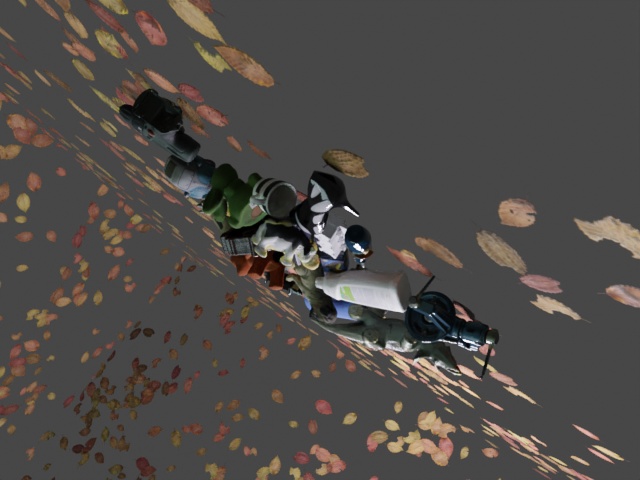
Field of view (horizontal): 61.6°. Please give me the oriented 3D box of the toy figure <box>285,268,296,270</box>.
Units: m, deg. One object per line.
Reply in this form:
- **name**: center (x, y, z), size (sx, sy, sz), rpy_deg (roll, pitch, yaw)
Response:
- **toy figure**: center (-0.094, 0.054, 1.677), size (0.089, 0.082, 0.180), rpy_deg (19, 163, -20)

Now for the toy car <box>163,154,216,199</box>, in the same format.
- **toy car**: center (-0.355, -0.181, 1.414), size (0.162, 0.109, 0.103), rpy_deg (36, -162, 22)

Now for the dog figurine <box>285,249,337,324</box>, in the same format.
- **dog figurine**: center (-0.002, 0.130, 1.502), size (0.191, 0.121, 0.172), rpy_deg (56, 161, 29)

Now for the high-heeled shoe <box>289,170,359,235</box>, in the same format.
- **high-heeled shoe**: center (-0.028, -0.081, 1.091), size (0.145, 0.086, 0.249), rpy_deg (35, 156, -33)

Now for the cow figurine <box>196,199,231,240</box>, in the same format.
- **cow figurine**: center (-0.286, -0.068, 1.605), size (0.085, 0.127, 0.195), rpy_deg (107, 140, -75)

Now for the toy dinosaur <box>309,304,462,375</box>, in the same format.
- **toy dinosaur**: center (0.183, 0.257, 1.449), size (0.405, 0.131, 0.192), rpy_deg (9, 148, 14)

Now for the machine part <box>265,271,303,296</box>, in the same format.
- **machine part**: center (-0.099, 0.121, 1.620), size (0.139, 0.084, 0.039), rpy_deg (17, 143, 22)

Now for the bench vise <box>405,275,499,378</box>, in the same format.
- **bench vise**: center (0.272, 0.179, 1.190), size (0.224, 0.129, 0.240), rpy_deg (26, 171, 41)

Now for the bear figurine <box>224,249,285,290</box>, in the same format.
- **bear figurine**: center (-0.191, 0.069, 1.517), size (0.196, 0.132, 0.120), rpy_deg (-10, 146, 40)

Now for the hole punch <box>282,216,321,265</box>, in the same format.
- **hole punch**: center (-0.061, -0.013, 1.340), size (0.116, 0.092, 0.142), rpy_deg (35, 157, 25)

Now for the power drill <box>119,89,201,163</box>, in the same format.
- **power drill**: center (-0.399, -0.282, 1.295), size (0.232, 0.086, 0.207), rpy_deg (35, 161, -6)

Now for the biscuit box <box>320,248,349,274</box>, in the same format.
- **biscuit box**: center (0.041, 0.056, 1.393), size (0.063, 0.059, 0.202), rpy_deg (6, 161, 8)

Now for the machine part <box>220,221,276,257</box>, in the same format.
- **machine part**: center (-0.173, -0.006, 1.428), size (0.180, 0.179, 0.056), rpy_deg (14, 118, 54)

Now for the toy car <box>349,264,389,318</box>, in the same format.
- **toy car**: center (0.134, 0.139, 1.454), size (0.056, 0.073, 0.201), rpy_deg (24, 162, 47)

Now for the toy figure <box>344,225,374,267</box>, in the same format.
- **toy figure**: center (0.090, 0.014, 1.194), size (0.058, 0.064, 0.154), rpy_deg (-8, 159, 9)

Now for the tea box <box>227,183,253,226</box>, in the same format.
- **tea box**: center (-0.238, -0.113, 1.464), size (0.170, 0.068, 0.098), rpy_deg (23, 152, 35)

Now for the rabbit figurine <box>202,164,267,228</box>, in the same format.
- **rabbit figurine**: center (-0.212, -0.111, 1.334), size (0.170, 0.159, 0.121), rpy_deg (44, -179, 28)

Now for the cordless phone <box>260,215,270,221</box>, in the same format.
- **cordless phone**: center (-0.160, -0.039, 1.568), size (0.184, 0.089, 0.147), rpy_deg (53, 160, -20)

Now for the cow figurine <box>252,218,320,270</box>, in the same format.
- **cow figurine**: center (-0.062, 0.005, 1.219), size (0.167, 0.098, 0.068), rpy_deg (20, -150, -24)
